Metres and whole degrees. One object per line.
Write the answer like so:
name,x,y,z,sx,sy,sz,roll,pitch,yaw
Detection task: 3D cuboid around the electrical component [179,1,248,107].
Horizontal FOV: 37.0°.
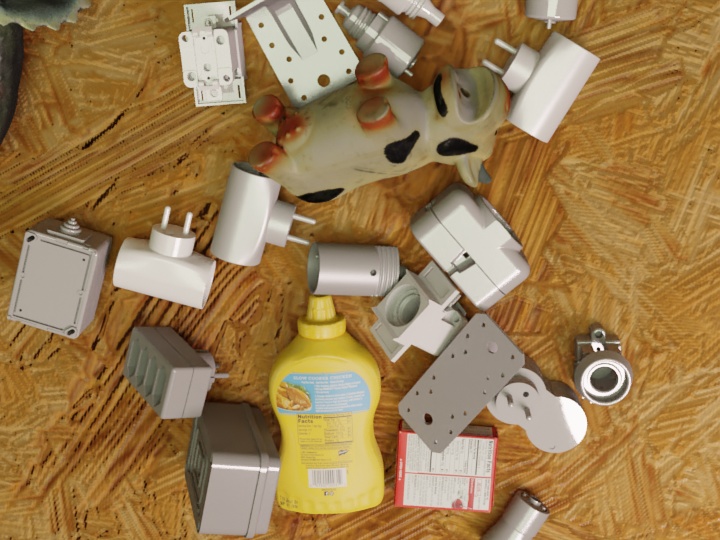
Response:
electrical component,-0.116,-0.169,0.849,0.042,0.063,0.081,-5,105,3

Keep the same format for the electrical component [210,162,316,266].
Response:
electrical component,-0.077,-0.042,0.893,0.079,0.044,0.077,16,106,-2

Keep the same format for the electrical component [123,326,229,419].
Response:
electrical component,-0.150,0.087,0.924,0.076,0.083,0.047,3,110,-38

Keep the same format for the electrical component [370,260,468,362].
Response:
electrical component,0.052,0.039,0.899,0.081,0.042,0.064,-48,134,14

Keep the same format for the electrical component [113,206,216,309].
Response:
electrical component,-0.160,-0.014,0.906,0.077,0.044,0.079,15,106,-1

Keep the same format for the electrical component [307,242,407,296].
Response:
electrical component,0.000,0.000,0.900,0.081,0.043,0.043,2,107,-17

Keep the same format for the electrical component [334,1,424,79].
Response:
electrical component,0.014,-0.184,0.850,0.078,0.040,0.040,36,104,-7

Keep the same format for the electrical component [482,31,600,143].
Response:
electrical component,0.135,-0.154,0.851,0.079,0.044,0.077,30,105,-5

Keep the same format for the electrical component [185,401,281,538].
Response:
electrical component,-0.110,0.168,0.917,0.057,0.113,0.078,7,107,-18

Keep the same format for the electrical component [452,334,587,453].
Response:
electrical component,0.132,0.106,0.909,0.138,0.073,0.052,37,104,-7

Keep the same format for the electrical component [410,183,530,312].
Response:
electrical component,0.094,-0.022,0.885,0.059,0.053,0.095,-40,101,13

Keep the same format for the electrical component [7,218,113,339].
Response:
electrical component,-0.249,-0.001,0.905,0.062,0.061,0.096,17,106,-2

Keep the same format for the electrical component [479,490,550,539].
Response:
electrical component,0.140,0.231,0.962,0.044,0.044,0.065,30,100,-6

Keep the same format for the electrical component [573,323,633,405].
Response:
electrical component,0.203,0.085,0.909,0.048,0.055,0.066,-1,106,3

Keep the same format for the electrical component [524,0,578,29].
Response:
electrical component,0.150,-0.227,0.831,0.040,0.040,0.078,4,106,2

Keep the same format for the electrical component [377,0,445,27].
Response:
electrical component,0.039,-0.214,0.844,0.061,0.035,0.035,36,105,-10
